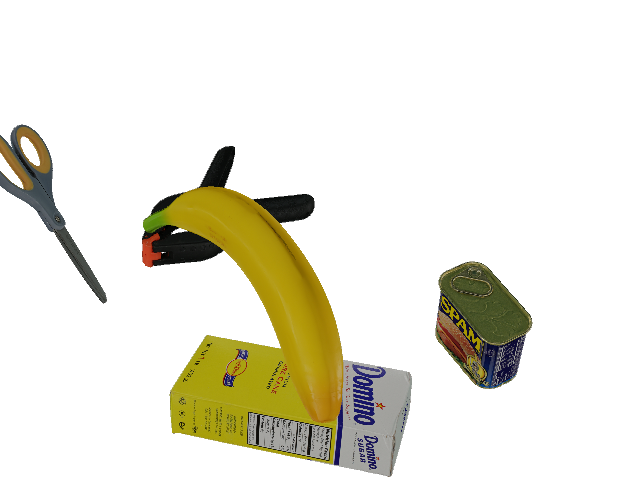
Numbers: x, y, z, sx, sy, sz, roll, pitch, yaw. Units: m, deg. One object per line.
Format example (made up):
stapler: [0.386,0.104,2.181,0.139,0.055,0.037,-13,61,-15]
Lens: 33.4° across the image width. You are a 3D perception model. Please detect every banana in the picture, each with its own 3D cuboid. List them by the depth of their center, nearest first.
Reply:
banana: [-0.037,0.024,0.671,0.037,0.070,0.198,-3,41,-49]

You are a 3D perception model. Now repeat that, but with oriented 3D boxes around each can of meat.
can of meat: [0.159,0.087,1.063,0.057,0.084,0.102,-23,52,-19]

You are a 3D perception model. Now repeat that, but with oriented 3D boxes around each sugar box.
sugar box: [-0.021,0.126,0.839,0.176,0.048,0.093,7,27,11]

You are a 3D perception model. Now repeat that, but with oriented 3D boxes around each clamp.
clamp: [-0.104,-0.032,0.995,0.171,0.039,0.120,-24,44,-33]

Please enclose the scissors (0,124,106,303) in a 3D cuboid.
scissors: [-0.267,-0.036,1.078,0.016,0.201,0.096,-25,27,26]
